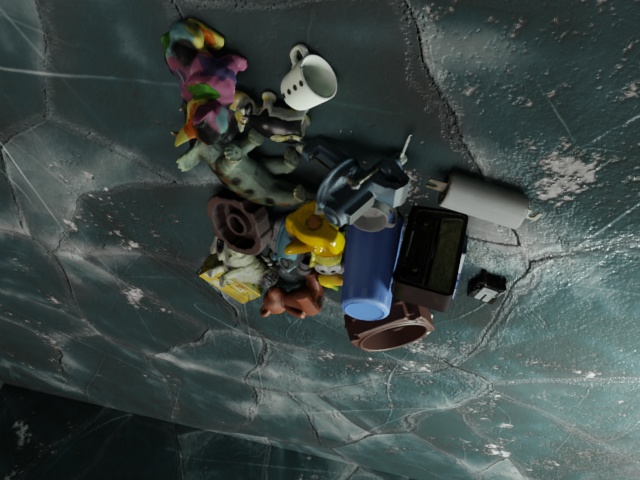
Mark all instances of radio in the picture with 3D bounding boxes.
[{"bbox_3d":[0.239,0.034,1.172,0.131,0.229,0.073,13,142,12],"label":"radio"}]

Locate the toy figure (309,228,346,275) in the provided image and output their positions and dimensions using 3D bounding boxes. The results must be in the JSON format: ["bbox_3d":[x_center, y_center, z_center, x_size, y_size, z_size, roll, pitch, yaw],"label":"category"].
[{"bbox_3d":[0.022,0.011,1.344,0.082,0.089,0.179,17,137,24],"label":"toy figure"}]

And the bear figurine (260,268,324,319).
[{"bbox_3d":[-0.091,0.157,1.545,0.196,0.120,0.131,3,138,25],"label":"bear figurine"}]

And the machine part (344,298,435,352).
[{"bbox_3d":[0.180,0.214,1.380,0.201,0.087,0.201,-23,151,16],"label":"machine part"}]

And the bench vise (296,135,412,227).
[{"bbox_3d":[0.057,-0.141,1.086,0.241,0.223,0.128,40,168,23],"label":"bench vise"}]

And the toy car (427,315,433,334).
[{"bbox_3d":[0.228,0.206,1.519,0.202,0.073,0.056,25,146,-12],"label":"toy car"}]

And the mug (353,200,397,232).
[{"bbox_3d":[0.123,-0.079,1.167,0.109,0.107,0.081,22,144,-15],"label":"mug"}]

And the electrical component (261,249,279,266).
[{"bbox_3d":[-0.108,0.041,1.457,0.102,0.045,0.078,-22,128,40],"label":"electrical component"}]

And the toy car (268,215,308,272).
[{"bbox_3d":[-0.082,-0.006,1.345,0.103,0.109,0.161,25,136,17],"label":"toy car"}]

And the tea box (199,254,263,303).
[{"bbox_3d":[-0.255,0.109,1.579,0.169,0.068,0.098,38,138,-28],"label":"tea box"}]

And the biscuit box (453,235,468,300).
[{"bbox_3d":[0.317,0.068,1.320,0.059,0.063,0.202,8,143,9],"label":"biscuit box"}]

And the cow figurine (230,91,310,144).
[{"bbox_3d":[-0.108,-0.237,1.060,0.167,0.098,0.068,13,149,4],"label":"cow figurine"}]

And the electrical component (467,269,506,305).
[{"bbox_3d":[0.415,0.129,1.375,0.075,0.048,0.119,22,141,-7],"label":"electrical component"}]

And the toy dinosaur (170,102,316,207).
[{"bbox_3d":[-0.154,-0.146,1.186,0.192,0.131,0.404,-9,142,47],"label":"toy dinosaur"}]

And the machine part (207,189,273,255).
[{"bbox_3d":[-0.196,-0.045,1.321,0.180,0.056,0.179,23,134,26],"label":"machine part"}]

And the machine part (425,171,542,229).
[{"bbox_3d":[0.336,-0.082,1.110,0.243,0.079,0.079,17,143,-2],"label":"machine part"}]

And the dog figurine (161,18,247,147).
[{"bbox_3d":[-0.222,-0.269,0.962,0.191,0.219,0.108,36,135,-26],"label":"dog figurine"}]

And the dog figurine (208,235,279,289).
[{"bbox_3d":[-0.195,0.049,1.484,0.190,0.121,0.172,0,116,-36],"label":"dog figurine"}]

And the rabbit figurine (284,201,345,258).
[{"bbox_3d":[-0.002,-0.004,1.203,0.162,0.122,0.173,-8,156,15],"label":"rabbit figurine"}]
